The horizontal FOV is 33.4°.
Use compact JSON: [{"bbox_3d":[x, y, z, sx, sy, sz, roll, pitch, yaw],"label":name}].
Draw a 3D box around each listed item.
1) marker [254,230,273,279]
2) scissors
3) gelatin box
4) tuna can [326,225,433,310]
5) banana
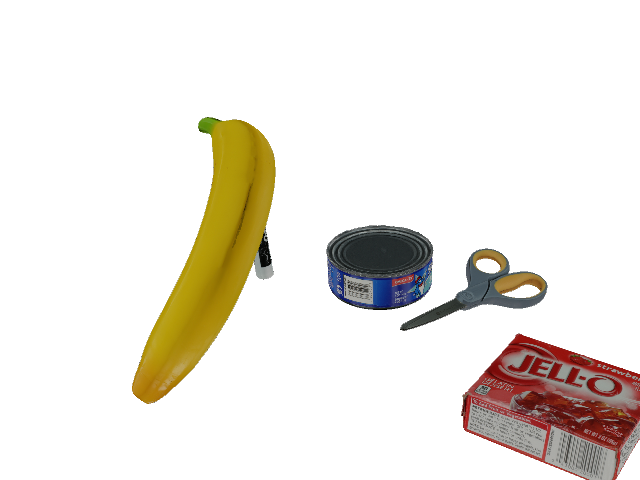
[{"bbox_3d":[-0.066,-0.014,1.110,0.020,0.121,0.020,-6,31,3],"label":"marker"},{"bbox_3d":[0.145,0.048,1.100,0.201,0.016,0.096,-6,40,-29],"label":"scissors"},{"bbox_3d":[0.134,0.091,0.594,0.089,0.030,0.073,19,33,28],"label":"gelatin box"},{"bbox_3d":[0.048,0.021,0.863,0.086,0.034,0.086,-2,27,1],"label":"tuna can"},{"bbox_3d":[-0.061,0.000,0.624,0.037,0.197,0.070,29,-35,-27],"label":"banana"}]
